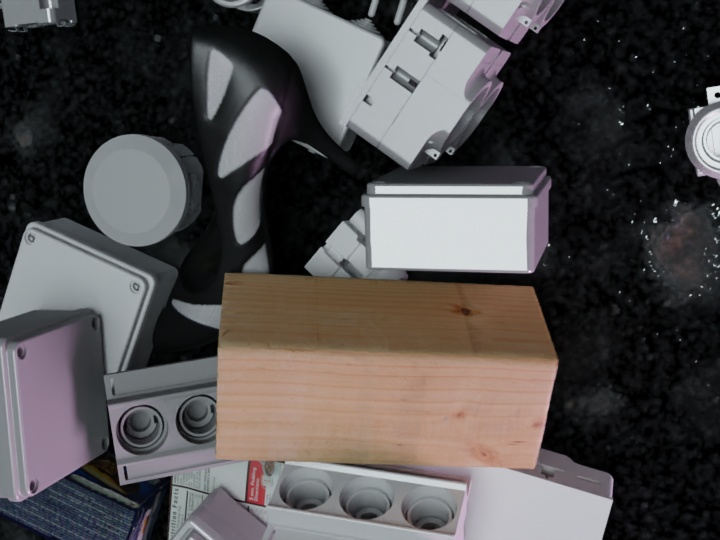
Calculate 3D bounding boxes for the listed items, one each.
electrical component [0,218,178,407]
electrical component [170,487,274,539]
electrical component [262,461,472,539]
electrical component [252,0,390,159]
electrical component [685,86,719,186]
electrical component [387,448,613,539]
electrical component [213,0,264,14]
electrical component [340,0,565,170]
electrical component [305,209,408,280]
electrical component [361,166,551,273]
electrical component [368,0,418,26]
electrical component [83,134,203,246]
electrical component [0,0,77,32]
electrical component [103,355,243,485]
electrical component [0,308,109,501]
[{"bbox_3d":[-0.208,0.030,0.812,0.109,0.056,0.108,24,104,10],"label":"electrical component"},{"bbox_3d":[-0.093,0.216,0.769,0.096,0.061,0.061,39,111,3],"label":"electrical component"},{"bbox_3d":[0.006,0.168,0.705,0.121,0.078,0.063,6,129,14],"label":"electrical component"},{"bbox_3d":[-0.033,-0.135,0.744,0.100,0.048,0.099,27,104,9],"label":"electrical component"},{"bbox_3d":[0.230,-0.083,0.679,0.048,0.055,0.066,-8,97,16],"label":"electrical component"},{"bbox_3d":[0.073,0.172,0.758,0.186,0.060,0.105,15,102,12],"label":"electrical component"},{"bbox_3d":[-0.078,-0.201,0.742,0.045,0.055,0.045,2,99,14],"label":"electrical component"},{"bbox_3d":[0.075,-0.154,0.682,0.060,0.105,0.186,36,106,7],"label":"electrical component"},{"bbox_3d":[0.000,0.000,0.759,0.055,0.048,0.066,45,107,12],"label":"electrical component"},{"bbox_3d":[0.066,-0.035,0.703,0.109,0.109,0.056,1,102,15],"label":"electrical component"},{"bbox_3d":[0.027,-0.205,0.719,0.077,0.043,0.079,20,103,11],"label":"electrical component"},{"bbox_3d":[-0.156,-0.060,0.787,0.080,0.051,0.080,2,99,14],"label":"electrical component"},{"bbox_3d":[-0.238,-0.209,0.790,0.081,0.042,0.063,-3,102,16],"label":"electrical component"},{"bbox_3d":[-0.117,0.101,0.773,0.121,0.063,0.078,-9,98,-14],"label":"electrical component"},{"bbox_3d":[-0.226,0.088,0.738,0.056,0.109,0.108,0,99,17],"label":"electrical component"}]
